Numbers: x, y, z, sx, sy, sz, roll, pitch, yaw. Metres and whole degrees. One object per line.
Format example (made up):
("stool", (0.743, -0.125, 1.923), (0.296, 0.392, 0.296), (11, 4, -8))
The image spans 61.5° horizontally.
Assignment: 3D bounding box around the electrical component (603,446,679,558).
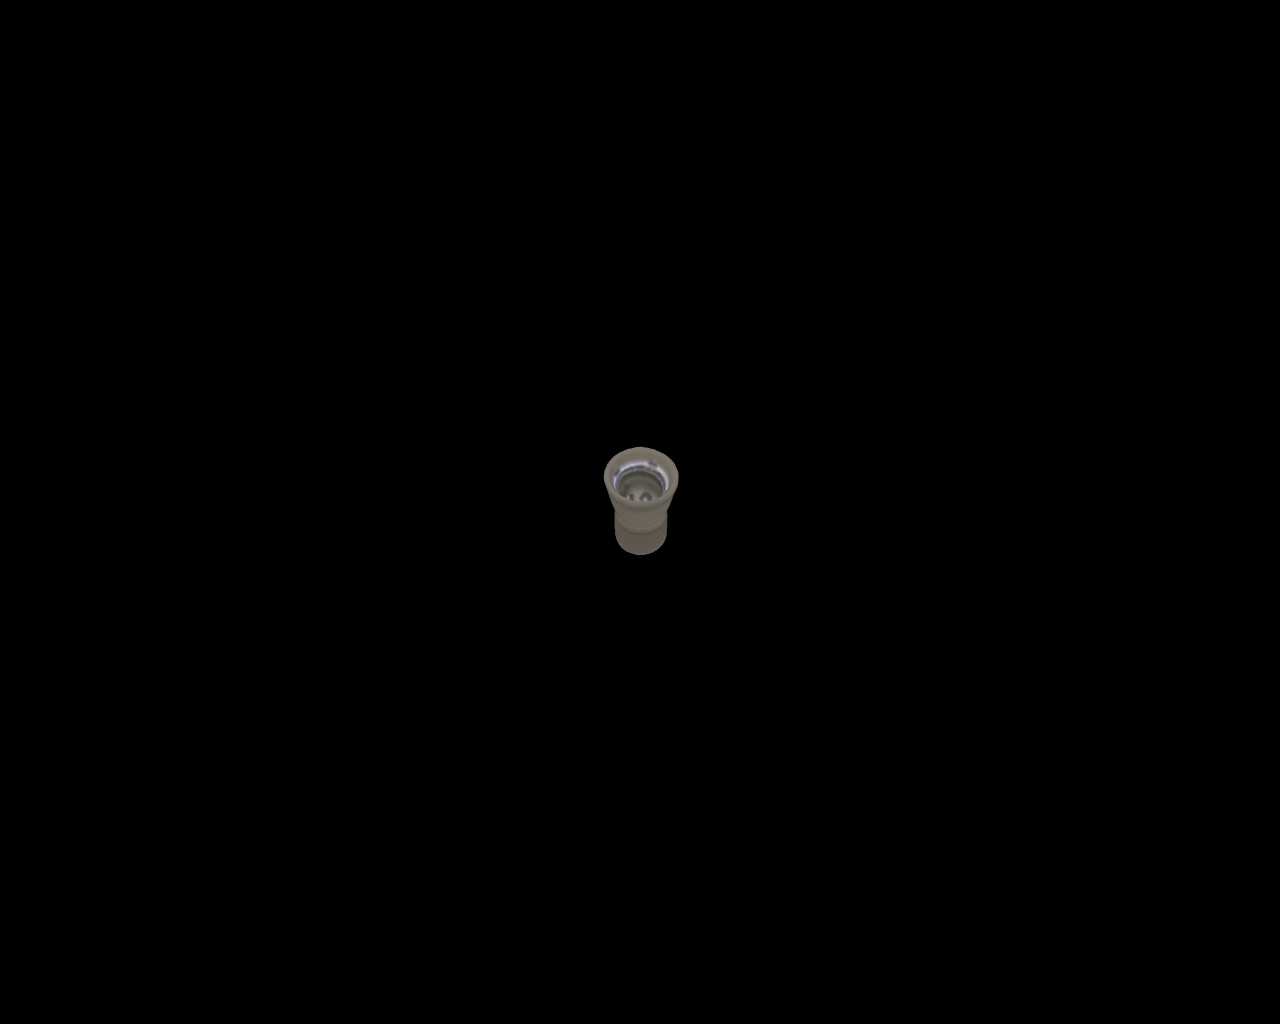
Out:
("electrical component", (0.001, -0.003, 0.650), (0.044, 0.044, 0.065), (0, -37, 0))
